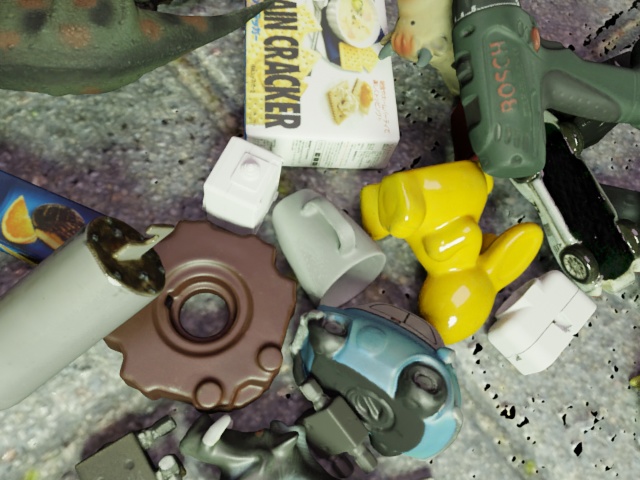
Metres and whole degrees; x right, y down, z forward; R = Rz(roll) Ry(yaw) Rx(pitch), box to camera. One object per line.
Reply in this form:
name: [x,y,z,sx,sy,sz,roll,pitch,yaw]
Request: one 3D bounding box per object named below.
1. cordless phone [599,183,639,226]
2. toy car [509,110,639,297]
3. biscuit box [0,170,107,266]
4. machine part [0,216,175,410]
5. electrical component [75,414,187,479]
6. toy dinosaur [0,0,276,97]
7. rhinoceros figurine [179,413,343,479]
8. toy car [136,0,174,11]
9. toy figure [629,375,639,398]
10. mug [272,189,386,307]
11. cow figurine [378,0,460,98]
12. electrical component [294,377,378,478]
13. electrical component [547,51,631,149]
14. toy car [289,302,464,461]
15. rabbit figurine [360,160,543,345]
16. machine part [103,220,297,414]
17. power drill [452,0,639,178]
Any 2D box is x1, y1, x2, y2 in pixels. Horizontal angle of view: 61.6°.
cordless phone: [0.339,-0.004,0.585,0.184,0.088,0.146,12,68,8]
toy car: [0.252,-0.039,0.544,0.073,0.056,0.201,-27,84,-10]
biscuit box: [-0.274,-0.018,0.492,0.203,0.059,0.063,23,68,1]
machine part: [-0.208,0.059,0.422,0.243,0.079,0.079,-37,77,12]
electrical component: [-0.155,0.199,0.434,0.102,0.045,0.078,-23,76,-17]
toy dinosaur: [-0.243,-0.184,0.493,0.405,0.131,0.192,-4,58,-1]
rhinoceros figurine: [-0.028,0.204,0.428,0.190,0.073,0.112,22,69,8]
toy car: [-0.159,-0.310,0.628,0.202,0.053,0.089,-29,60,-18]
toy figure: [0.394,0.135,0.528,0.180,0.082,0.089,-33,76,-21]
mug: [-0.001,-0.002,0.509,0.081,0.109,0.107,-34,64,-14]
cow figurine: [0.140,-0.218,0.581,0.086,0.194,0.127,28,91,39]
electrical component: [0.007,0.163,0.465,0.094,0.063,0.021,52,46,1]
electrical component: [0.302,-0.146,0.604,0.134,0.115,0.058,-24,77,-15]
toy car: [0.057,0.111,0.481,0.162,0.109,0.103,32,44,16]
rabbit figurine: [0.127,0.013,0.532,0.162,0.122,0.173,-8,84,-22]
machine part: [-0.106,0.066,0.489,0.179,0.056,0.179,3,67,-7]
power drill: [0.224,-0.171,0.490,0.207,0.086,0.232,2,86,-11]
